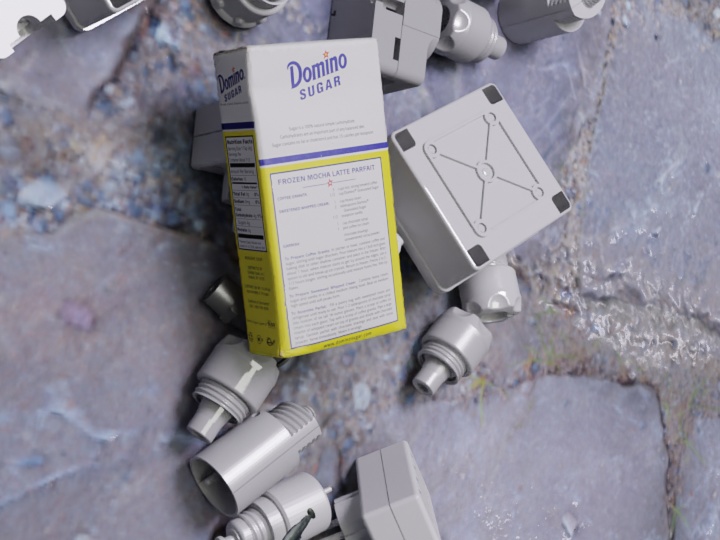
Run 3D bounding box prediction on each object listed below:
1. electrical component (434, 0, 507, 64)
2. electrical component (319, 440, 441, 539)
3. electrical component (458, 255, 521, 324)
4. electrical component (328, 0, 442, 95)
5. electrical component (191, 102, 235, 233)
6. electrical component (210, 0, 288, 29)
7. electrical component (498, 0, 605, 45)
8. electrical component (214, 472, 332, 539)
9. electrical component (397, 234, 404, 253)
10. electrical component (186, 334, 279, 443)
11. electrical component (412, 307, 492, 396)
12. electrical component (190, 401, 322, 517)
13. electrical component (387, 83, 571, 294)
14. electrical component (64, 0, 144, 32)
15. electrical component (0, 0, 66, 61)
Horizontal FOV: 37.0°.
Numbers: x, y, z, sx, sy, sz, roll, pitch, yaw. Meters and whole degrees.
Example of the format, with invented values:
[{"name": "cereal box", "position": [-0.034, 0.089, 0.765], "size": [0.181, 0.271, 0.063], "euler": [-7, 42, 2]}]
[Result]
[{"name": "electrical component", "position": [0.079, -0.169, 0.774], "size": [0.062, 0.043, 0.043], "euler": [15, 80, -38]}, {"name": "electrical component", "position": [0.007, 0.160, 0.698], "size": [0.076, 0.083, 0.047], "euler": [-22, 105, 3]}, {"name": "electrical component", "position": [0.092, 0.005, 0.782], "size": [0.043, 0.043, 0.062], "euler": [8, 63, -37]}, {"name": "electrical component", "position": [0.017, -0.168, 0.722], "size": [0.056, 0.050, 0.089], "euler": [11, 82, -37]}, {"name": "electrical component", "position": [-0.064, -0.059, 0.658], "size": [0.066, 0.047, 0.076], "euler": [9, 84, -37]}, {"name": "electrical component", "position": [-0.060, -0.176, 0.655], "size": [0.048, 0.062, 0.048], "euler": [1, 88, -38]}, {"name": "electrical component", "position": [0.148, -0.198, 0.805], "size": [0.043, 0.081, 0.043], "euler": [1, 88, -38]}, {"name": "electrical component", "position": [-0.054, 0.155, 0.665], "size": [0.078, 0.040, 0.040], "euler": [-19, 100, -37]}, {"name": "electrical component", "position": [0.000, 0.000, 0.709], "size": [0.048, 0.048, 0.062], "euler": [16, 86, -37]}, {"name": "electrical component", "position": [-0.080, 0.074, 0.645], "size": [0.043, 0.043, 0.062], "euler": [45, 65, -28]}, {"name": "electrical component", "position": [0.061, 0.060, 0.755], "size": [0.062, 0.043, 0.043], "euler": [-50, 117, -26]}, {"name": "electrical component", "position": [-0.059, 0.109, 0.660], "size": [0.081, 0.043, 0.043], "euler": [-35, 110, -33]}, {"name": "electrical component", "position": [0.072, -0.057, 0.739], "size": [0.109, 0.056, 0.108], "euler": [-31, 88, -34]}, {"name": "electrical component", "position": [-0.135, -0.207, 0.601], "size": [0.109, 0.056, 0.108], "euler": [-40, 112, -31]}, {"name": "electrical component", "position": [-0.204, -0.151, 0.546], "size": [0.050, 0.056, 0.089], "euler": [-48, 116, -28]}]
